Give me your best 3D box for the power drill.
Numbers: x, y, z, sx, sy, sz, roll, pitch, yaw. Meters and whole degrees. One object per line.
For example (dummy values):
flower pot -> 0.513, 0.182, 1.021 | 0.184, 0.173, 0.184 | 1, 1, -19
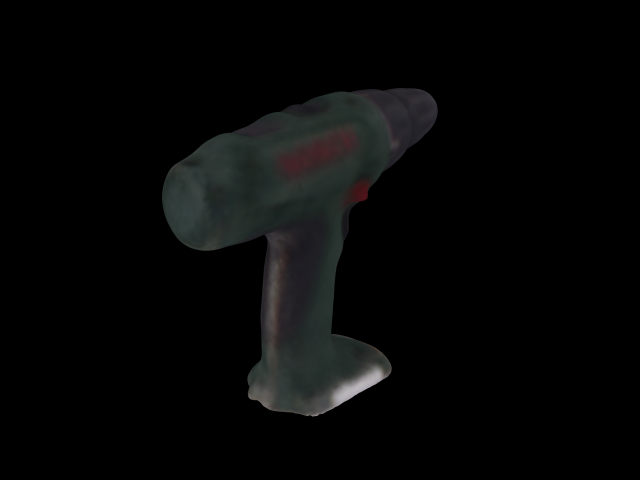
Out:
power drill -> 0.004, 0.001, 0.400 | 0.075, 0.208, 0.230 | 14, 20, 42
